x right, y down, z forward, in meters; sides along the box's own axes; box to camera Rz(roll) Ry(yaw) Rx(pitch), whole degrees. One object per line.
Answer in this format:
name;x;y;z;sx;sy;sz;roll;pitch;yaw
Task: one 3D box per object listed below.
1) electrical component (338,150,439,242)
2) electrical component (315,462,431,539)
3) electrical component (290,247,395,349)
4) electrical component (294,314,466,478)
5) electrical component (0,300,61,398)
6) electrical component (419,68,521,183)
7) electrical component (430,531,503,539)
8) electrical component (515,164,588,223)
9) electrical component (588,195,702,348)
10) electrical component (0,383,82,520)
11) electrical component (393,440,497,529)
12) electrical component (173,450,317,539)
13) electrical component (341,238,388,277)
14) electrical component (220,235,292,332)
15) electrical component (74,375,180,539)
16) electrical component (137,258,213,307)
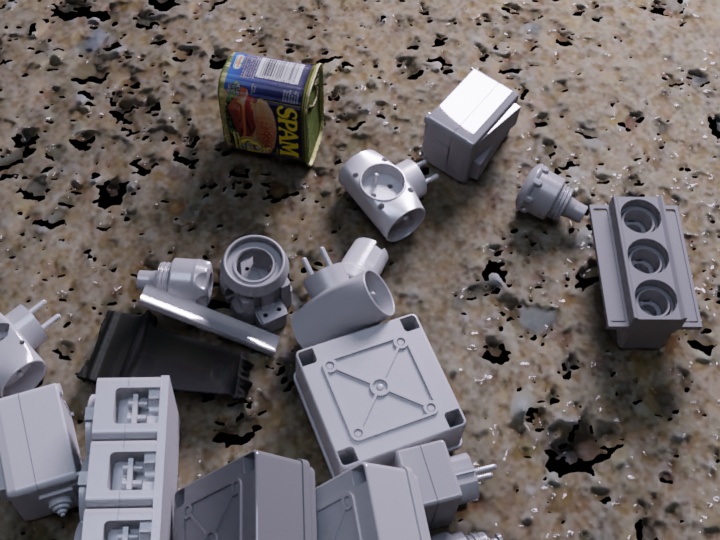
electrical component;0.034;-0.076;0.978;0.079;0.044;0.077;-30;65;-19
electrical component;-0.004;0.207;0.766;0.056;0.109;0.108;18;48;-41
electrical component;-0.022;0.020;0.891;0.077;0.044;0.079;-30;81;22
electrical component;0.014;0.105;0.862;0.109;0.056;0.108;-18;62;-13
electrical component;-0.284;0.055;0.883;0.077;0.043;0.079;41;65;19
electrical component;0.109;-0.138;1.010;0.061;0.061;0.096;34;63;16
electrical component;0.071;0.216;0.807;0.078;0.040;0.040;-16;61;-13
electrical component;0.176;-0.064;0.980;0.062;0.048;0.048;28;61;6
electrical component;0.242;0.003;0.932;0.079;0.063;0.121;0;59;-3
electrical component;-0.245;0.146;0.819;0.061;0.061;0.096;-15;61;-12
electrical component;0.067;0.163;0.824;0.077;0.065;0.047;-12;60;-10
electrical component;-0.084;0.197;0.767;0.056;0.109;0.108;22;51;-36
electrical component;0.000;0.000;0.935;0.040;0.040;0.046;23;55;10
electrical component;-0.089;0.007;0.914;0.058;0.057;0.078;-23;63;-16
electrical component;-0.172;0.164;0.796;0.062;0.089;0.150;0;59;-3
electrical component;-0.158;0.011;0.916;0.062;0.043;0.043;4;59;1
